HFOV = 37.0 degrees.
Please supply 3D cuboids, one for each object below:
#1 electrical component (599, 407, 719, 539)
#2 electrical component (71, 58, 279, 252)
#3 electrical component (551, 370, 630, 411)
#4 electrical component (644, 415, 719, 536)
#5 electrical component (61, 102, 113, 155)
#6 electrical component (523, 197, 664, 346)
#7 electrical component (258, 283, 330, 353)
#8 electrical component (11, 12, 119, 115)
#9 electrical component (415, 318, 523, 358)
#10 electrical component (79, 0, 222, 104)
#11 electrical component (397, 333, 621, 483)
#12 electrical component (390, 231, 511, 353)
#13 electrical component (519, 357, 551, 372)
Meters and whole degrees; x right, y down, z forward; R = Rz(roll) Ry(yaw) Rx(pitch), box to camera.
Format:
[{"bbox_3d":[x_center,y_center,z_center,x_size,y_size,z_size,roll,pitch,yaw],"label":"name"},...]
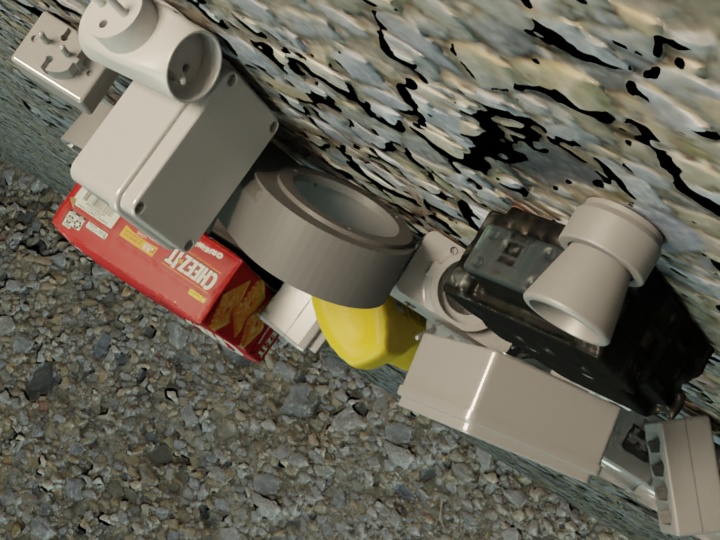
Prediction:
[{"bbox_3d":[0.272,0.180,0.943,0.150,0.061,0.089,32,172,0],"label":"electrical component"},{"bbox_3d":[-0.113,-0.077,0.672,0.057,0.113,0.078,31,173,30],"label":"electrical component"},{"bbox_3d":[0.171,0.078,0.773,0.062,0.043,0.043,31,172,3],"label":"electrical component"},{"bbox_3d":[0.259,0.149,0.795,0.076,0.083,0.047,-6,170,0],"label":"electrical component"},{"bbox_3d":[-0.224,-0.120,1.034,0.108,0.060,0.108,32,172,5],"label":"electrical component"},{"bbox_3d":[0.108,0.001,0.495,0.045,0.055,0.045,32,172,5],"label":"electrical component"},{"bbox_3d":[-0.039,0.036,0.981,0.061,0.061,0.096,38,-173,13],"label":"electrical component"},{"bbox_3d":[-0.228,-0.164,0.825,0.066,0.047,0.076,32,172,1],"label":"electrical component"},{"bbox_3d":[0.078,0.042,0.820,0.077,0.079,0.043,25,126,44],"label":"electrical component"},{"bbox_3d":[-0.129,-0.137,0.611,0.077,0.044,0.079,28,171,30],"label":"electrical component"},{"bbox_3d":[0.097,0.090,0.721,0.109,0.056,0.109,25,174,-21],"label":"electrical component"},{"bbox_3d":[0.072,0.017,0.757,0.089,0.050,0.056,33,173,-2],"label":"electrical component"},{"bbox_3d":[0.149,0.090,0.865,0.062,0.061,0.096,35,172,-16],"label":"electrical component"}]
